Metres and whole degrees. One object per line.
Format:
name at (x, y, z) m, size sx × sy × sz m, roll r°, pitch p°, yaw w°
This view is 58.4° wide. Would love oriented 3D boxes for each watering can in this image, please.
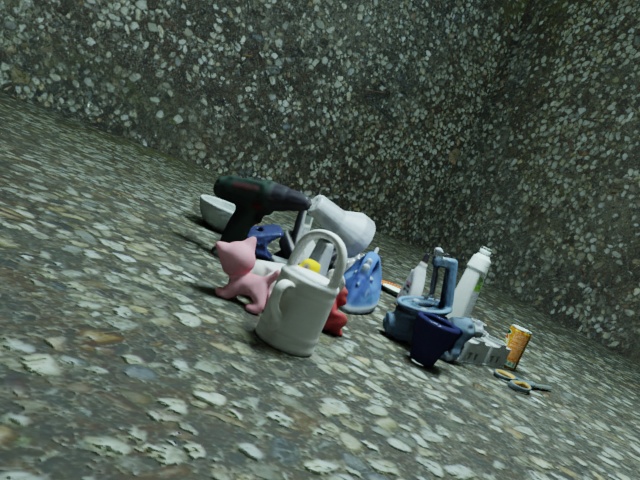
watering can at (-0.019, 0.075, 0.914) m, size 0.101 × 0.194 × 0.173 m, roll 24°, pitch 7°, yaw 6°

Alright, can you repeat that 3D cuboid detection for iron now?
iron at (0.105, 0.091, 1.394) m, size 0.118 × 0.141 × 0.259 m, roll 24°, pitch 7°, yaw 6°

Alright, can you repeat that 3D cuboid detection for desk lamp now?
desk lamp at (0.013, 0.005, 1.442) m, size 0.204 × 0.213 × 0.117 m, roll 19°, pitch 8°, yaw -28°

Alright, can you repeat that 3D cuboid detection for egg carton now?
egg carton at (-0.078, 0.090, 1.116) m, size 0.107 × 0.069 × 0.151 m, roll 28°, pitch 9°, yaw 34°

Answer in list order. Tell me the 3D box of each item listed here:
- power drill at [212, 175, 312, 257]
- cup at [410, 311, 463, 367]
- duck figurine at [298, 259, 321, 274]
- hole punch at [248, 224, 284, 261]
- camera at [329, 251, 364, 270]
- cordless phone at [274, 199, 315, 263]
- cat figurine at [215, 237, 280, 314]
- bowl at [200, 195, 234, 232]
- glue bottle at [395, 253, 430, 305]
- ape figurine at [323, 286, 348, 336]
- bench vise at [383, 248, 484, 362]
power drill at (-0.152, -0.043, 1.298) m, size 0.229 × 0.208 × 0.076 m, roll 25°, pitch 7°, yaw 14°
cup at (0.229, 0.205, 1.146) m, size 0.118 × 0.095 × 0.091 m, roll 19°, pitch 9°, yaw -33°
duck figurine at (-0.026, 0.085, 1.247) m, size 0.105 × 0.086 × 0.077 m, roll 20°, pitch 8°, yaw -25°
hole punch at (-0.155, -0.006, 1.481) m, size 0.101 × 0.091 × 0.108 m, roll 21°, pitch 8°, yaw -21°
camera at (0.071, 0.066, 1.628) m, size 0.136 × 0.101 × 0.144 m, roll 29°, pitch 9°, yaw 38°
cordless phone at (-0.035, -0.018, 1.569) m, size 0.094 × 0.185 × 0.148 m, roll 27°, pitch 8°, yaw 24°
cat figurine at (-0.131, 0.054, 1.020) m, size 0.127 × 0.118 × 0.067 m, roll 25°, pitch 7°, yaw 10°
bowl at (-0.268, -0.062, 1.601) m, size 0.167 × 0.075 × 0.167 m, roll 23°, pitch 7°, yaw -3°
glue bottle at (0.265, 0.116, 1.591) m, size 0.037 × 0.173 × 0.078 m, roll 20°, pitch 8°, yaw -22°
ape figurine at (0.024, 0.126, 1.088) m, size 0.076 × 0.092 × 0.077 m, roll 22°, pitch 7°, yaw -10°
bench vise at (0.264, 0.137, 1.250) m, size 0.208 × 0.220 × 0.121 m, roll 20°, pitch 8°, yaw -24°
